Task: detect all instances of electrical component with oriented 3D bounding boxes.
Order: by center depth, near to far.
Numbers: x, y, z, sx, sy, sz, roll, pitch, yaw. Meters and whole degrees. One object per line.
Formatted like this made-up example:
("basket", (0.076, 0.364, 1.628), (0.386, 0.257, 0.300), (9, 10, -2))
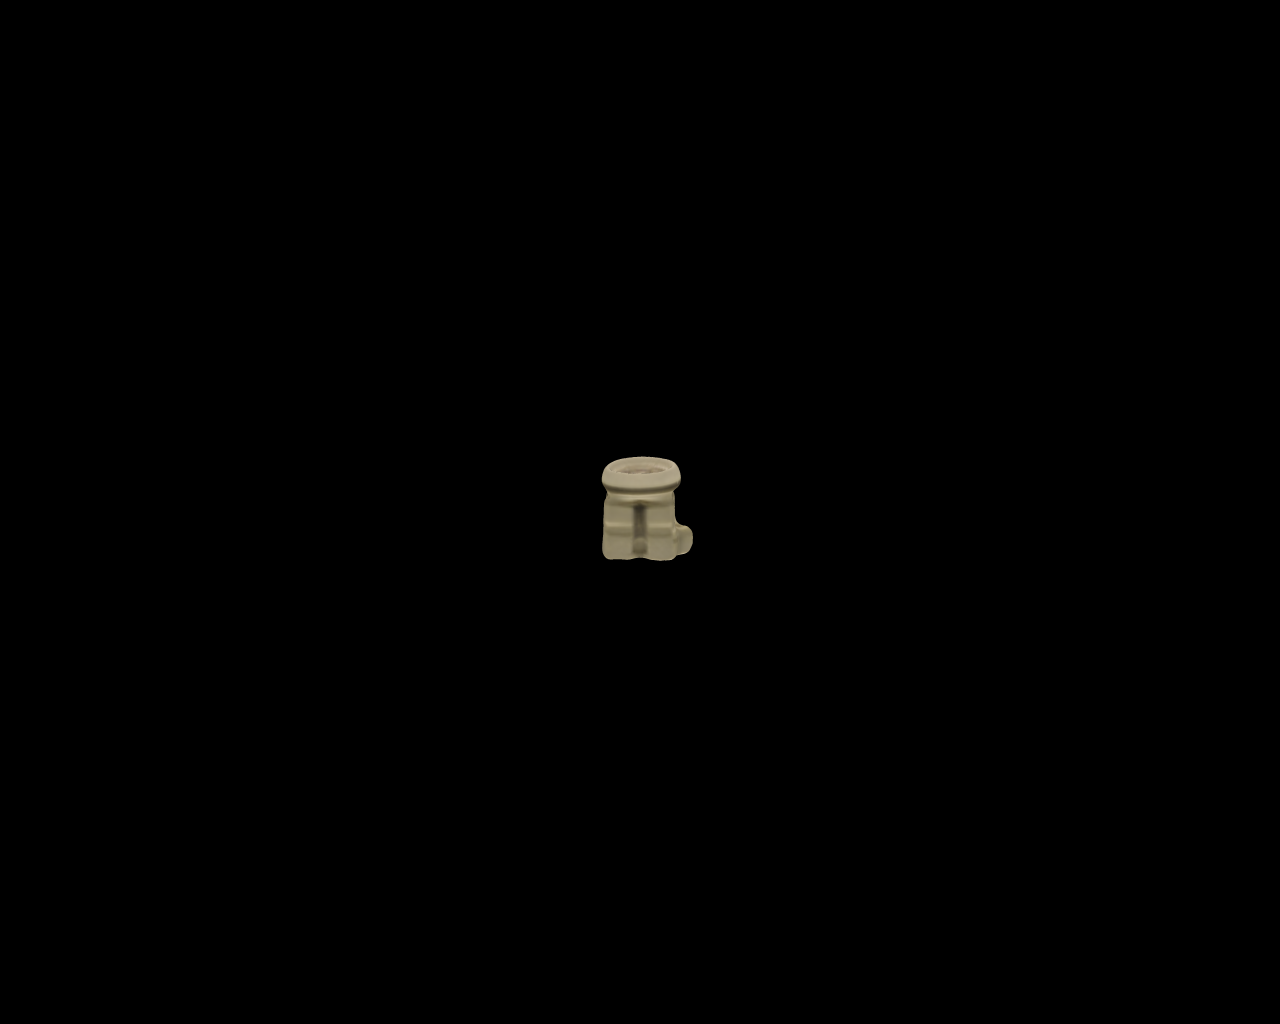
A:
("electrical component", (0.001, -0.003, 0.650), (0.066, 0.055, 0.048), (0, 16, 0))
